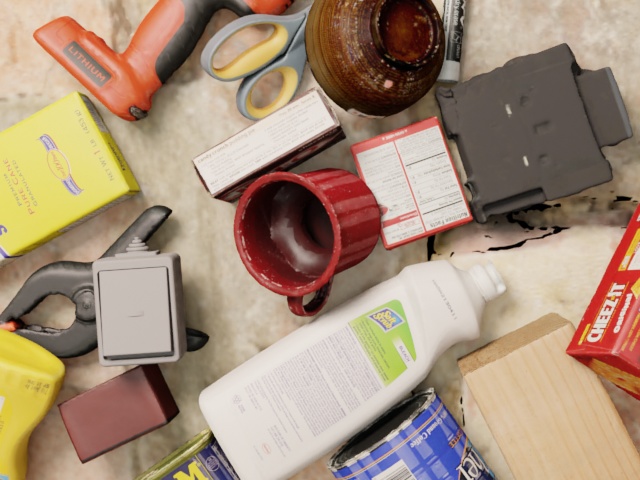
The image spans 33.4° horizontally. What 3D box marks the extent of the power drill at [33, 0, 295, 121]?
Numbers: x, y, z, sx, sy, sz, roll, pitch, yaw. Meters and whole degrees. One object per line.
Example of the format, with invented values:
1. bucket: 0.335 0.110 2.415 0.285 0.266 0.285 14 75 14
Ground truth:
1. power drill: -0.136 -0.202 0.843 0.184 0.057 0.188 44 94 2

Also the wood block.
1. wood block: 0.191 0.169 0.812 0.090 0.091 0.206 -27 89 4

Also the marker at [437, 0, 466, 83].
1. marker: 0.106 -0.186 0.845 0.020 0.020 0.121 6 92 4

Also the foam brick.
1. foam brick: -0.161 0.136 0.856 0.078 0.053 0.051 -26 90 3

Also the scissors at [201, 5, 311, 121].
1. scissors: 0.001 -0.161 0.849 0.201 0.016 0.096 -25 130 -18

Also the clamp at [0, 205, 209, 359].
1. clamp: -0.175 0.058 0.863 0.171 0.039 0.120 -25 85 6

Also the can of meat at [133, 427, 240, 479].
1. can of meat: -0.104 0.213 0.852 0.102 0.057 0.084 -35 91 4

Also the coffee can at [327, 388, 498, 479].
1. coffee can: 0.087 0.200 0.814 0.103 0.103 0.140 -36 89 4

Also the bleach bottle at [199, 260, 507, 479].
1. bleach bottle: 0.035 0.098 0.837 0.251 0.068 0.102 -30 91 2

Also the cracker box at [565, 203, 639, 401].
1. cracker box: 0.306 0.064 0.770 0.213 0.072 0.164 32 76 -13

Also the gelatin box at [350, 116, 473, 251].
1. gelatin box: 0.072 -0.044 0.846 0.073 0.030 0.089 -20 90 3

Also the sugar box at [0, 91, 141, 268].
1. sugar box: -0.245 -0.038 0.861 0.176 0.048 0.093 -29 90 3

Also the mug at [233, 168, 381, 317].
1. mug: -0.005 0.001 0.816 0.093 0.081 0.117 6 104 30

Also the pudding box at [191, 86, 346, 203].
1. pudding box: -0.037 -0.071 0.823 0.113 0.090 0.039 -32 88 4

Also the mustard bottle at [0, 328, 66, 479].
1. mustard bottle: -0.278 0.166 0.850 0.096 0.058 0.192 24 106 -3
